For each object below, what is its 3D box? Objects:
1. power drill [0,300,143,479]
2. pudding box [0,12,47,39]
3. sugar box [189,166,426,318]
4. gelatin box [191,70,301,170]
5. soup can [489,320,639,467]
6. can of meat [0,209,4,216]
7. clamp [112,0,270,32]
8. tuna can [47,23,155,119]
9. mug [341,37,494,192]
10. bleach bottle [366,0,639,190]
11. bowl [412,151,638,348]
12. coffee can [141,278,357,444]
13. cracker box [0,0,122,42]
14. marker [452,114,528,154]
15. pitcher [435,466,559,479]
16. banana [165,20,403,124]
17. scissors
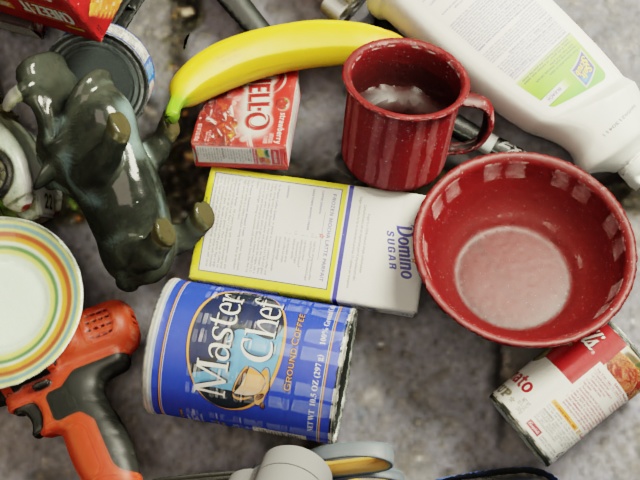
[{"bbox_3d":[-0.206,0.152,0.797,0.184,0.057,0.188,-22,67,0],"label":"power drill"},{"bbox_3d":[-0.271,-0.225,0.881,0.113,0.039,0.090,15,84,7],"label":"pudding box"},{"bbox_3d":[-0.005,0.001,0.825,0.176,0.048,0.093,10,82,3],"label":"sugar box"},{"bbox_3d":[-0.056,-0.097,0.830,0.073,0.030,0.089,3,52,7],"label":"gelatin box"},{"bbox_3d":[0.184,0.109,0.782,0.102,0.068,0.068,-39,81,0],"label":"soup can"},{"bbox_3d":[-0.300,-0.012,0.849,0.084,0.057,0.102,-28,82,-1],"label":"can of meat"},{"bbox_3d":[-0.130,-0.233,0.870,0.164,0.036,0.210,-11,85,4],"label":"clamp"},{"bbox_3d":[-0.174,-0.128,0.843,0.086,0.033,0.086,1,117,2],"label":"tuna can"},{"bbox_3d":[0.071,-0.090,0.798,0.117,0.081,0.093,4,47,-2],"label":"mug"},{"bbox_3d":[0.157,-0.131,0.819,0.102,0.068,0.251,-44,83,-2],"label":"bleach bottle"},{"bbox_3d":[0.147,0.016,0.789,0.162,0.055,0.162,0,61,0],"label":"bowl"},{"bbox_3d":[-0.050,0.089,0.788,0.140,0.103,0.103,9,84,6],"label":"coffee can"},{"bbox_3d":[-0.200,-0.273,0.819,0.164,0.072,0.213,19,75,19],"label":"cracker box"},{"bbox_3d":[0.152,-0.064,0.831,0.121,0.020,0.020,30,86,8],"label":"marker"},{"bbox_3d":[0.080,0.258,0.752,0.243,0.149,0.145,-7,99,7],"label":"pitcher"},{"bbox_3d":[-0.035,-0.135,0.818,0.197,0.037,0.070,-21,57,-15],"label":"banana"},{"bbox_3d":[-0.024,0.183,0.810,0.202,0.096,0.016,-18,52,32],"label":"scissors"}]
